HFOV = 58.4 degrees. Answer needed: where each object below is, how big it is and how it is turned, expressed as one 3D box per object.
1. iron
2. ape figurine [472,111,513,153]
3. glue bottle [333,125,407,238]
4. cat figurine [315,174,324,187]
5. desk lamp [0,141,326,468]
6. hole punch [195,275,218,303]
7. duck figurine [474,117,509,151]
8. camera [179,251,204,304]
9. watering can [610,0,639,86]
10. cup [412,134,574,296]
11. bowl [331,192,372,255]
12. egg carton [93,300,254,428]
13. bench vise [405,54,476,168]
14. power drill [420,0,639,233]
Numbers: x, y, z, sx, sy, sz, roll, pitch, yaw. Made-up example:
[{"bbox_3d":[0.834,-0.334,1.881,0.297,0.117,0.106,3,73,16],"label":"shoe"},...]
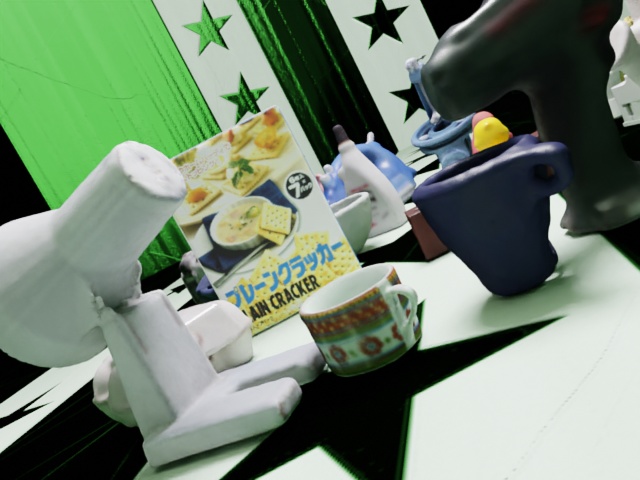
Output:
[{"bbox_3d":[0.066,-0.100,1.023,0.118,0.141,0.259,-21,10,41],"label":"iron"},{"bbox_3d":[0.260,-0.152,0.874,0.078,0.092,0.076,-30,8,-15],"label":"ape figurine"},{"bbox_3d":[0.062,-0.091,0.849,0.078,0.173,0.037,-22,9,36],"label":"glue bottle"},{"bbox_3d":[0.018,-0.075,1.115,0.127,0.118,0.067,-21,10,40],"label":"cat figurine"},{"bbox_3d":[-0.134,0.049,0.428,0.203,0.213,0.118,-24,8,23],"label":"desk lamp"},{"bbox_3d":[-0.141,0.056,0.888,0.101,0.091,0.108,-33,9,-37],"label":"hole punch"},{"bbox_3d":[0.241,-0.125,0.781,0.077,0.086,0.104,-26,8,13],"label":"duck figurine"},{"bbox_3d":[-0.179,0.044,1.070,0.137,0.101,0.142,-33,9,-37],"label":"camera"},{"bbox_3d":[0.325,-0.191,0.507,0.173,0.194,0.100,-33,9,-36],"label":"watering can"},{"bbox_3d":[0.129,-0.014,0.381,0.092,0.095,0.117,-32,8,-28],"label":"cup"},{"bbox_3d":[0.007,0.003,0.785,0.167,0.075,0.167,-27,7,4],"label":"bowl"},{"bbox_3d":[-0.138,0.116,0.547,0.151,0.069,0.107,-33,9,-38],"label":"egg carton"},{"bbox_3d":[0.207,-0.220,1.034,0.121,0.220,0.207,-27,8,5],"label":"bench vise"},{"bbox_3d":[0.203,-0.123,0.425,0.229,0.208,0.075,-27,8,5],"label":"power drill"}]
